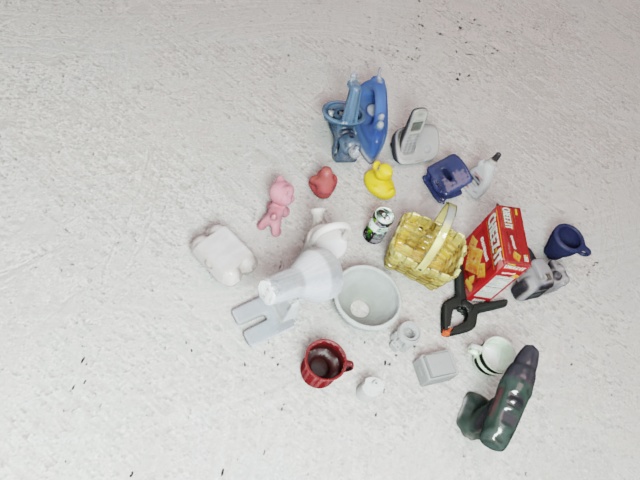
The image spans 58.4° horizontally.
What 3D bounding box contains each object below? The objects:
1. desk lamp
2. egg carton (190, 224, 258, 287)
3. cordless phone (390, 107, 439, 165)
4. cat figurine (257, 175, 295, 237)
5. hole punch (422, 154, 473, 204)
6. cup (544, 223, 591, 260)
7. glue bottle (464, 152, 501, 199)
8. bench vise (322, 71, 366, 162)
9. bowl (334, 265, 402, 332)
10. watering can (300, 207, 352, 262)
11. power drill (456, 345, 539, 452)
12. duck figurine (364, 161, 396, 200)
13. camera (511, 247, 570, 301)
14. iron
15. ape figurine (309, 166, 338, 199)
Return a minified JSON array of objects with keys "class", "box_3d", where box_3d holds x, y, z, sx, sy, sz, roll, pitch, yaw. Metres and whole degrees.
[{"class":"desk lamp","box_3d":[-0.069,0.120,1.234,0.204,0.213,0.118,-24,69,-26]},{"class":"egg carton","box_3d":[-0.223,0.036,1.326,0.150,0.069,0.107,43,58,11]},{"class":"cordless phone","box_3d":[0.284,-0.300,1.601,0.148,0.185,0.094,-15,65,-23]},{"class":"cat figurine","box_3d":[-0.101,-0.091,1.407,0.067,0.117,0.128,20,57,-3]},{"class":"hole punch","box_3d":[0.357,-0.172,1.603,0.101,0.091,0.108,-19,67,-25]},{"class":"cup","box_3d":[0.674,0.021,1.577,0.117,0.095,0.092,33,57,5]},{"class":"glue bottle","box_3d":[0.456,-0.189,1.592,0.037,0.173,0.078,-33,73,-29]},{"class":"bench vise","box_3d":[0.088,-0.327,1.540,0.122,0.219,0.207,-22,68,-26]},{"class":"bowl","box_3d":[0.104,0.147,1.351,0.167,0.074,0.167,7,59,-12]},{"class":"watering can","box_3d":[0.010,0.005,1.337,0.101,0.194,0.172,-29,71,-28]},{"class":"power drill","box_3d":[0.380,0.349,1.231,0.075,0.208,0.230,29,57,3]},{"class":"duck figurine","box_3d":[0.171,-0.167,1.549,0.078,0.086,0.104,-27,70,-27]},{"class":"camera","box_3d":[0.566,0.075,1.511,0.143,0.100,0.136,-11,64,-21]},{"class":"iron","box_3d":[0.157,-0.359,1.626,0.119,0.141,0.258,5,59,-13]},{"class":"ape figurine","box_3d":[0.012,-0.158,1.494,0.078,0.092,0.076,9,58,-11]}]
